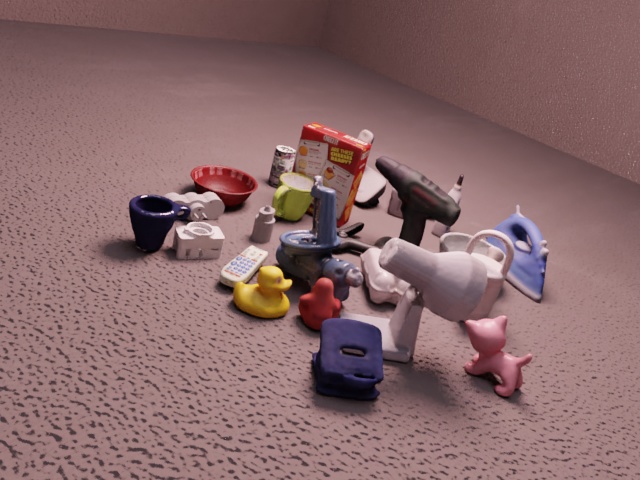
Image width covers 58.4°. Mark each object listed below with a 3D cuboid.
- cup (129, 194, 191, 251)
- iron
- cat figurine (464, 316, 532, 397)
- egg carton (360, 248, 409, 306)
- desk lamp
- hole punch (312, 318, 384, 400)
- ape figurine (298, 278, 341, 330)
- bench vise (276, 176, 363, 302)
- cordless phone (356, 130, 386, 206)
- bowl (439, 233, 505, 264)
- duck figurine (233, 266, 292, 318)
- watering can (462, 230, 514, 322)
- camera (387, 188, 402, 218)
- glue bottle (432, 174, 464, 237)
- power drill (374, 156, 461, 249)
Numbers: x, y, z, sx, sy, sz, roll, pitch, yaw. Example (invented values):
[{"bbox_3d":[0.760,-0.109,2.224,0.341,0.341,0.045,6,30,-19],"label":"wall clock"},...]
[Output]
[{"bbox_3d":[-0.313,-0.029,1.109,0.118,0.095,0.091,-2,32,-33],"label":"cup"},{"bbox_3d":[0.511,0.024,1.422,0.119,0.141,0.258,9,27,-14],"label":"iron"},{"bbox_3d":[0.311,0.192,1.012,0.127,0.118,0.067,32,31,29],"label":"cat figurine"},{"bbox_3d":[0.142,0.075,1.196,0.107,0.069,0.150,9,27,-14],"label":"egg carton"},{"bbox_3d":[0.158,0.103,0.991,0.203,0.213,0.118,11,27,-11],"label":"desk lamp"},{"bbox_3d":[0.049,0.187,0.903,0.109,0.091,0.101,10,27,-13],"label":"hole punch"},{"bbox_3d":[0.003,0.109,1.027,0.078,0.092,0.076,16,27,0],"label":"ape figurine"},{"bbox_3d":[0.016,0.001,1.099,0.207,0.220,0.122,27,29,20],"label":"bench vise"},{"bbox_3d":[0.126,-0.199,1.584,0.094,0.185,0.147,-11,37,-42],"label":"cordless phone"},{"bbox_3d":[0.351,0.053,1.350,0.167,0.075,0.167,13,27,-6],"label":"bowl"},{"bbox_3d":[-0.099,0.085,1.022,0.104,0.086,0.077,12,27,-9],"label":"duck figurine"},{"bbox_3d":[0.333,0.064,1.185,0.101,0.194,0.173,18,27,3],"label":"watering can"},{"bbox_3d":[0.271,-0.122,1.611,0.136,0.101,0.143,20,27,7],"label":"camera"},{"bbox_3d":[0.349,-0.095,1.523,0.037,0.173,0.078,27,28,20],"label":"glue bottle"},{"bbox_3d":[0.203,-0.063,1.340,0.229,0.208,0.076,27,29,20],"label":"power drill"}]
